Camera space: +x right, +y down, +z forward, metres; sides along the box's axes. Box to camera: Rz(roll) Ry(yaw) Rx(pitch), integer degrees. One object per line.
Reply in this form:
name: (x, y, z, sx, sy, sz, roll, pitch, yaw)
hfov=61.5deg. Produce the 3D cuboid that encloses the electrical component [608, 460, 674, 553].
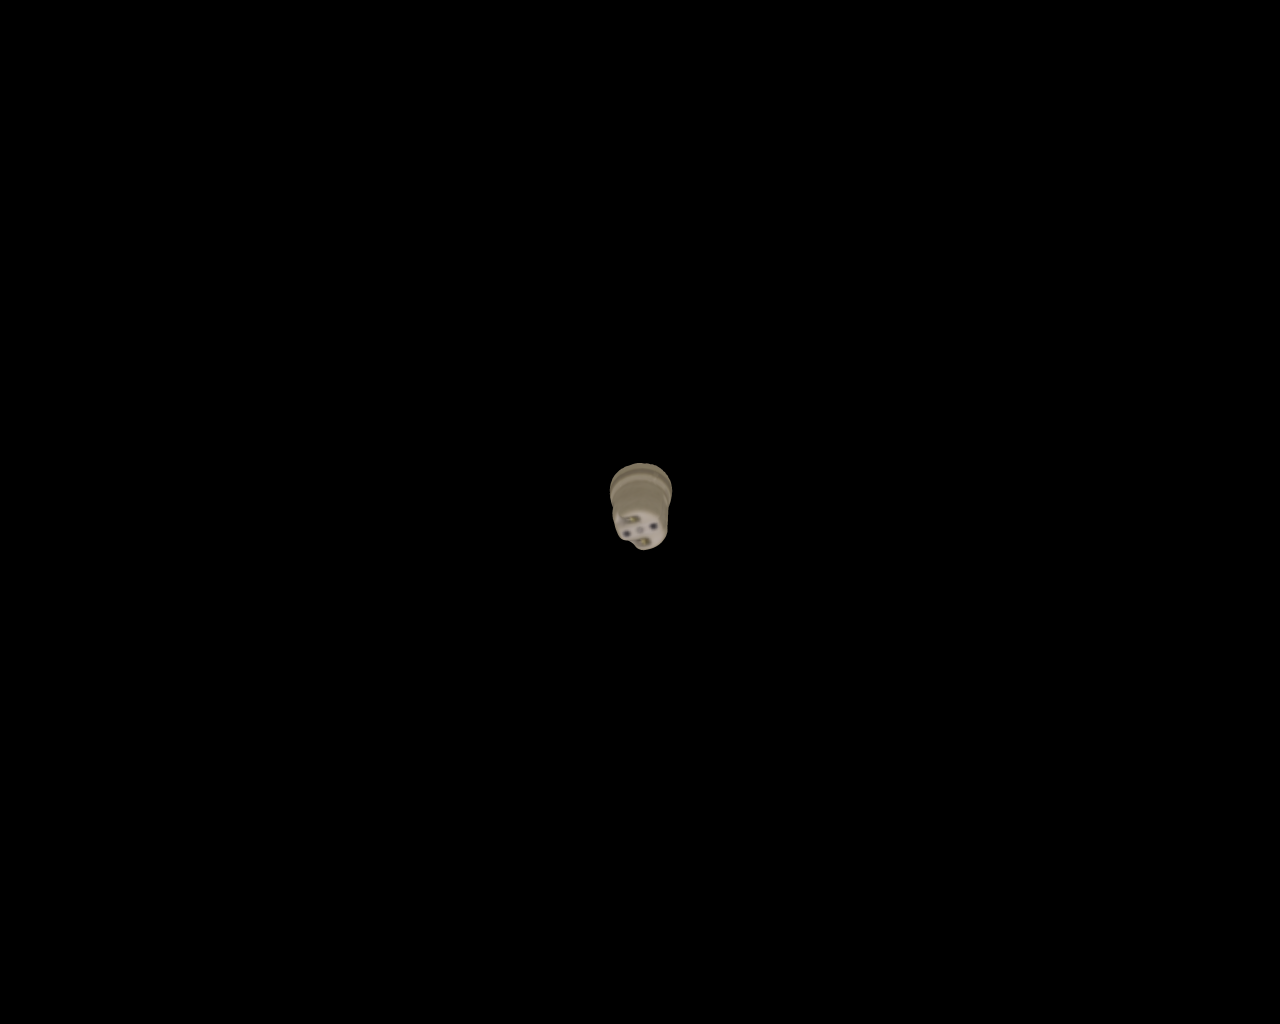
electrical component: (0.001, -0.003, 0.650, 0.040, 0.040, 0.046, 0, 37, 0)
